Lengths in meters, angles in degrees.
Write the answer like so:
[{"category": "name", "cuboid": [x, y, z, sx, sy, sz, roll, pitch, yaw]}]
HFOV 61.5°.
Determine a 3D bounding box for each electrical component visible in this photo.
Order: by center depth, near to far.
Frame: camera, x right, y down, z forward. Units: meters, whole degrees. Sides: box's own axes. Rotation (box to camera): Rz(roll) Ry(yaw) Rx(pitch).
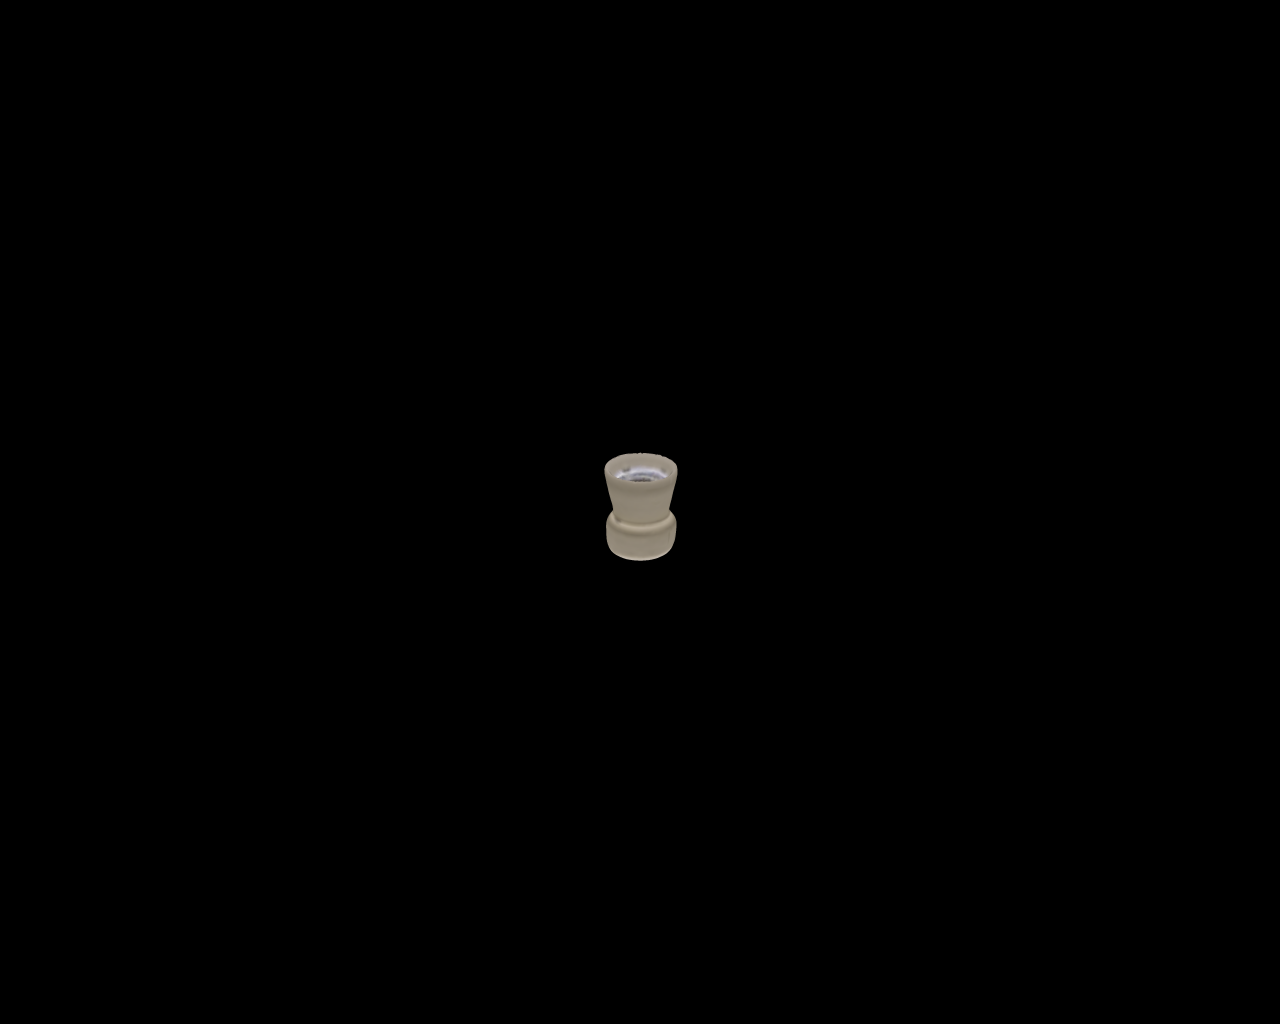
[{"category": "electrical component", "cuboid": [0.001, -0.003, 0.650, 0.045, 0.055, 0.045, 0, 26, 0]}]
